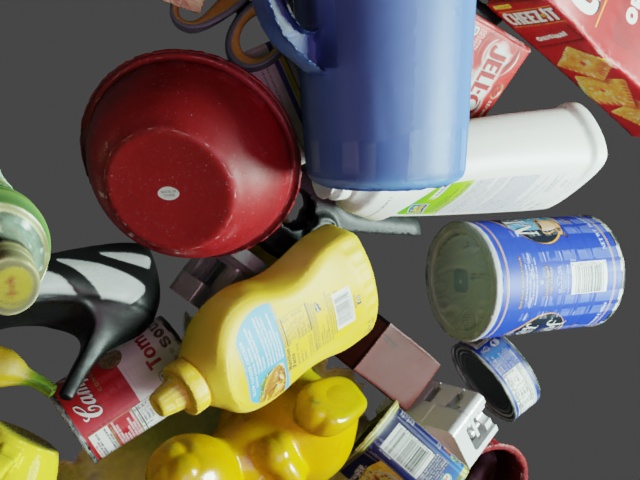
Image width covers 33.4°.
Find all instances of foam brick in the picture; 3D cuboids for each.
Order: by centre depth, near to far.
[{"bbox_3d":[0.055,0.100,0.922,0.053,0.051,0.078,-51,124,-4],"label":"foam brick"}]

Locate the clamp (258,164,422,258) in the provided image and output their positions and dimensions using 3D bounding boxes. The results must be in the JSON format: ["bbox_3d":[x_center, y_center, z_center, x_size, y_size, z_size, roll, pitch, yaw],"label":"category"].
[{"bbox_3d":[-0.006,0.001,0.859,0.171,0.039,0.120,30,84,-28],"label":"clamp"}]

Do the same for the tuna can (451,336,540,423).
[{"bbox_3d":[0.159,0.121,0.967,0.033,0.086,0.086,-35,121,-15],"label":"tuna can"}]

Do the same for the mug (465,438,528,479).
[{"bbox_3d":[0.140,0.216,0.994,0.117,0.082,0.093,21,97,-33],"label":"mug"}]

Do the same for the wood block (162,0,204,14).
[{"bbox_3d":[-0.095,-0.262,0.682,0.090,0.090,0.206,16,100,-31],"label":"wood block"}]

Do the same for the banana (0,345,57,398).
[{"bbox_3d":[-0.287,0.121,0.740,0.197,0.037,0.069,-27,81,-13],"label":"banana"}]

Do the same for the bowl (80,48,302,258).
[{"bbox_3d":[-0.096,-0.046,0.732,0.162,0.055,0.162,5,120,8],"label":"bowl"}]

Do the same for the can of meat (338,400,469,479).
[{"bbox_3d":[0.067,0.192,0.901,0.084,0.102,0.057,41,61,5],"label":"can of meat"}]

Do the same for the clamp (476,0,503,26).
[{"bbox_3d":[0.060,-0.215,0.816,0.209,0.036,0.164,-23,125,-16],"label":"clamp"}]

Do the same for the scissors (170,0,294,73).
[{"bbox_3d":[-0.010,-0.194,0.752,0.201,0.016,0.096,-31,85,-2],"label":"scissors"}]

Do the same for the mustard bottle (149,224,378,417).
[{"bbox_3d":[-0.043,0.071,0.783,0.191,0.058,0.096,-33,129,-30],"label":"mustard bottle"}]

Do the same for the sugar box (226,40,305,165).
[{"bbox_3d":[0.000,-0.113,0.784,0.176,0.048,0.093,-24,99,-3],"label":"sugar box"}]

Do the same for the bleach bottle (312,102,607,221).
[{"bbox_3d":[0.107,-0.059,0.846,0.250,0.068,0.103,-6,153,-36],"label":"bleach bottle"}]

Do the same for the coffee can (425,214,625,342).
[{"bbox_3d":[0.178,0.031,0.934,0.140,0.103,0.103,-4,110,-28],"label":"coffee can"}]

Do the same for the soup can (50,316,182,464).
[{"bbox_3d":[-0.145,0.112,0.807,0.102,0.069,0.068,-33,121,-15],"label":"soup can"}]

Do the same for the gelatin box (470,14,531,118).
[{"bbox_3d":[0.118,-0.136,0.865,0.073,0.030,0.089,18,115,-39],"label":"gelatin box"}]

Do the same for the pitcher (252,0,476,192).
[{"bbox_3d":[0.033,-0.156,0.693,0.149,0.145,0.243,0,99,6],"label":"pitcher"}]

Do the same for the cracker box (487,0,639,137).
[{"bbox_3d":[0.254,-0.207,0.882,0.213,0.072,0.164,32,75,-35],"label":"cracker box"}]
